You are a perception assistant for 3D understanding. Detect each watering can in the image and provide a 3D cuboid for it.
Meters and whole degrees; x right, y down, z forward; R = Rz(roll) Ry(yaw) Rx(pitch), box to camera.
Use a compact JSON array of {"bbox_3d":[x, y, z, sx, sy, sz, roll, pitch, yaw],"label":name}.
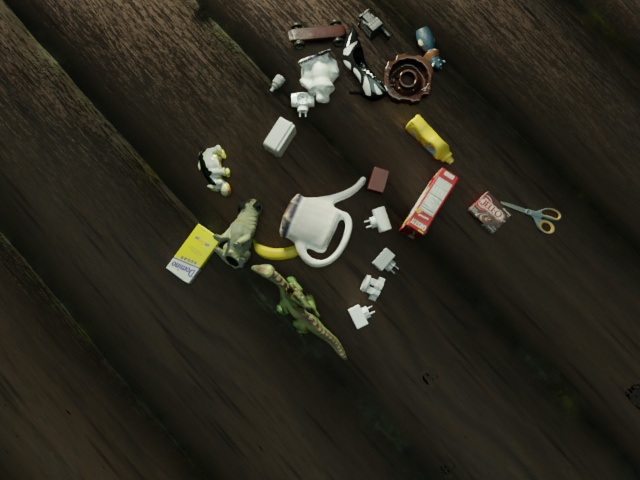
[{"bbox_3d":[0.005,-0.084,1.665,0.224,0.102,0.353,22,70,3],"label":"watering can"}]

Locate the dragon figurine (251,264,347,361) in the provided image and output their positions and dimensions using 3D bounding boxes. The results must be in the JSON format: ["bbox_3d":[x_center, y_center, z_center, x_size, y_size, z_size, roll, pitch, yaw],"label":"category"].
[{"bbox_3d":[-0.049,0.216,1.555,0.412,0.240,0.123,43,81,6],"label":"dragon figurine"}]

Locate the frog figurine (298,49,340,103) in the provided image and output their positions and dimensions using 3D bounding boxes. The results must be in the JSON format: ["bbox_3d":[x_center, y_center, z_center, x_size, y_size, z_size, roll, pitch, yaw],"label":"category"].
[{"bbox_3d":[0.004,-0.536,1.719,0.138,0.123,0.158,-23,101,-17],"label":"frog figurine"}]
